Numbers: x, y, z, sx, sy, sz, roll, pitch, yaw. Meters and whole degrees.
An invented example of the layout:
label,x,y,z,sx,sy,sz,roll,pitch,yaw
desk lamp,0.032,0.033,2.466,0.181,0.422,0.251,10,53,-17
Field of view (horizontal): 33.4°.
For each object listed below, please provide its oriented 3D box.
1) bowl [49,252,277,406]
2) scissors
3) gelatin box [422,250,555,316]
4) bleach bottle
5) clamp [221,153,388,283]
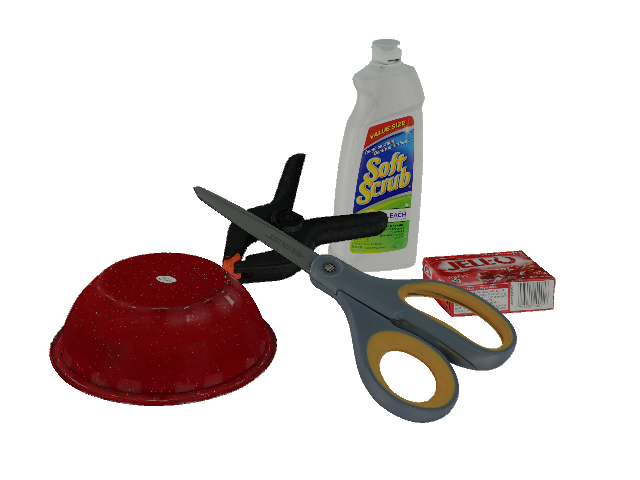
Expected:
label,x,y,z,sx,sy,sz,roll,pitch,yaw
bowl,-0.110,0.052,0.755,0.162,0.055,0.162,2,24,-1
scissors,0.004,0.034,0.575,0.202,0.096,0.016,20,-40,10
gelatin box,0.134,0.033,0.860,0.089,0.030,0.073,-3,17,-10
bleach bottle,0.060,-0.091,1.157,0.102,0.251,0.068,-3,25,-7
clamp,-0.034,-0.019,0.993,0.171,0.039,0.120,-26,52,-33
